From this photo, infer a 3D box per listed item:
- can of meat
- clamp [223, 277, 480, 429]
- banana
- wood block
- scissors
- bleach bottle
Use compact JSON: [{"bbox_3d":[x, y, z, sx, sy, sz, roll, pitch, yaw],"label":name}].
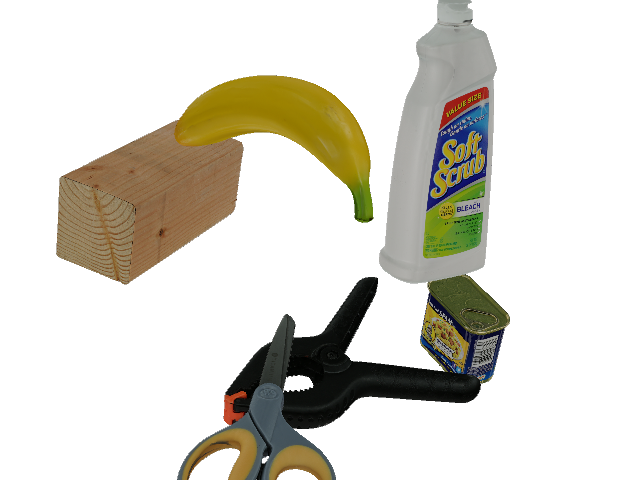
[{"bbox_3d":[0.157,0.099,1.183,0.057,0.084,0.102,-14,40,-26],"label":"can of meat"},{"bbox_3d":[0.019,0.112,0.895,0.209,0.036,0.165,-23,44,-32],"label":"clamp"},{"bbox_3d":[-0.031,-0.073,0.686,0.037,0.069,0.198,17,6,-45],"label":"banana"},{"bbox_3d":[-0.173,-0.046,1.110,0.090,0.091,0.205,21,29,19],"label":"wood block"},{"bbox_3d":[-0.016,0.106,0.638,0.096,0.016,0.201,14,31,17],"label":"scissors"},{"bbox_3d":[0.109,-0.091,0.974,0.102,0.251,0.068,-10,24,-25],"label":"bleach bottle"}]
